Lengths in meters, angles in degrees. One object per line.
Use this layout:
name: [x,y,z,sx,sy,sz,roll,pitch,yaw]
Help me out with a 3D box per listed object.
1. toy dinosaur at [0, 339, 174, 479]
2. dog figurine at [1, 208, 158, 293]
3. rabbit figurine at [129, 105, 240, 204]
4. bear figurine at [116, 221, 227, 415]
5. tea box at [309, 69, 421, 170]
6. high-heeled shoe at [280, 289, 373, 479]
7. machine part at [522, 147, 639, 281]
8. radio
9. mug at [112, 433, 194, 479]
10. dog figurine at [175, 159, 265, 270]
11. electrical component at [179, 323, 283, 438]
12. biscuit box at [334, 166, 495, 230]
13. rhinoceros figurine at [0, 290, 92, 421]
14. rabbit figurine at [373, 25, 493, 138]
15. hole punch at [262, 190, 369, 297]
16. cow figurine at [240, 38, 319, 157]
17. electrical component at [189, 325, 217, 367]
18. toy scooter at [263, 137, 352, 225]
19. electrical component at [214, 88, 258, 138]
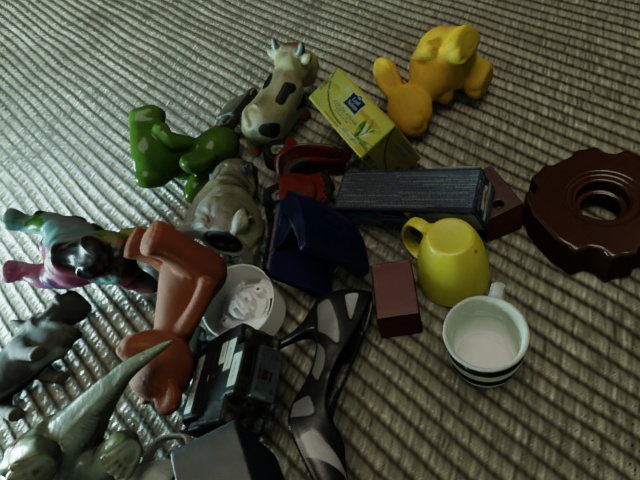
toy dinosaur: [-0.307,0.265,0.564,0.405,0.131,0.192,-50,28,-24]
dog figurine: [-0.315,0.020,0.753,0.219,0.191,0.108,6,88,9]
rabbit figurine: [-0.214,-0.144,0.869,0.170,0.121,0.159,-9,45,-8]
bear figurine: [-0.192,0.093,0.633,0.120,0.132,0.196,-3,59,58]
tea box: [0.065,-0.170,0.806,0.068,0.098,0.170,-43,53,10]
high-heeled shoe: [0.032,0.163,0.590,0.145,0.086,0.249,-23,49,-4]
machine part: [0.345,-0.037,0.662,0.179,0.056,0.179,-9,53,11]
radio: [-0.054,0.295,0.488,0.073,0.131,0.230,-26,52,-2]
mug: [-0.180,0.265,0.579,0.107,0.080,0.109,-11,59,22]
dog figurine: [-0.119,-0.058,0.746,0.172,0.121,0.190,-18,46,43]
electrical component: [-0.096,0.162,0.606,0.134,0.058,0.115,-29,42,46]
biscuit box: [0.118,-0.054,0.702,0.203,0.059,0.063,5,71,37]
rhinoceros figurine: [-0.393,0.152,0.735,0.112,0.073,0.190,26,67,43]
rabbit figurine: [0.158,-0.243,0.836,0.163,0.121,0.173,28,85,34]
hole punch: [-0.001,-0.002,0.680,0.092,0.142,0.116,-30,48,47]
cow figurine: [-0.065,-0.242,0.887,0.086,0.127,0.195,20,65,24]
electrical component: [-0.177,0.144,0.703,0.094,0.021,0.063,-5,54,12]
toy scooter: [-0.016,-0.091,0.797,0.135,0.075,0.184,-7,51,3]
electrical component: [-0.141,-0.221,0.949,0.078,0.045,0.102,-9,44,46]
